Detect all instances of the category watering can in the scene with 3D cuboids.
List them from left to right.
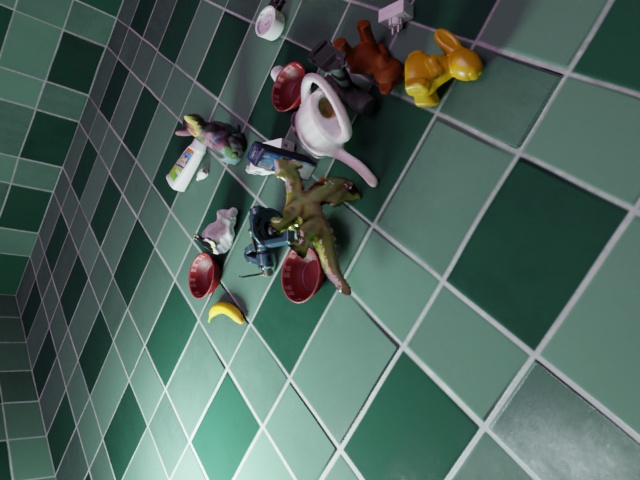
[{"bbox_3d":[0.029,-0.279,1.402,0.347,0.105,0.222,63,156,-2],"label":"watering can"}]

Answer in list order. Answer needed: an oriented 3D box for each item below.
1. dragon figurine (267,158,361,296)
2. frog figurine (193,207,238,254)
[{"bbox_3d":[0.004,-0.069,1.362,0.414,0.121,0.243,42,87,19],"label":"dragon figurine"},{"bbox_3d":[-0.333,-0.036,1.764,0.162,0.121,0.137,-50,26,-25],"label":"frog figurine"}]
